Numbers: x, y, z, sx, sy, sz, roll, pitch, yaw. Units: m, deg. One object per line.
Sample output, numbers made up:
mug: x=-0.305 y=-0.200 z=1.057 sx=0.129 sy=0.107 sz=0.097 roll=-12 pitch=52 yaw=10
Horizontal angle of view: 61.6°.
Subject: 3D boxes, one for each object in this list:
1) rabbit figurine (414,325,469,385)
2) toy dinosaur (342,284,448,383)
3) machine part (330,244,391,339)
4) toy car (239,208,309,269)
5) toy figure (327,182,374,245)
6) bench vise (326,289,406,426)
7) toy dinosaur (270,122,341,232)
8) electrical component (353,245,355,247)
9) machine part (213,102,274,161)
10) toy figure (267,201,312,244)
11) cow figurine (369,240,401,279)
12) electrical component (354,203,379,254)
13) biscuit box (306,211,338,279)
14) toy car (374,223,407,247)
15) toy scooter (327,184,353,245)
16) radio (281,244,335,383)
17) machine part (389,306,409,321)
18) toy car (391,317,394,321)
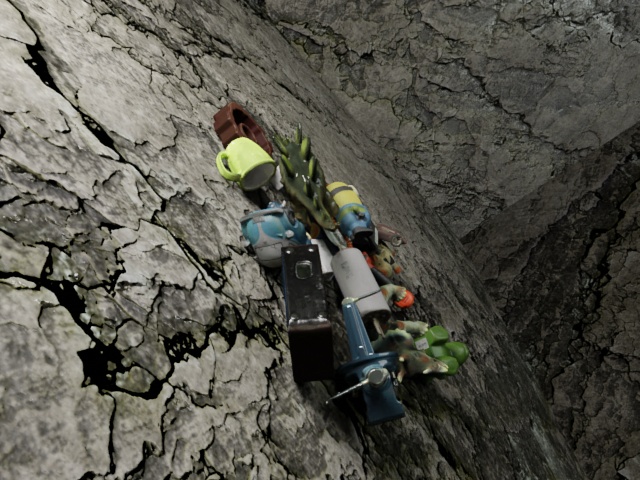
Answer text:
rabbit figurine: x=0.304 y=0.304 z=1.354 sx=0.170 sy=0.159 sz=0.121 roll=8 pitch=48 yaw=-41
toy dinosaur: x=0.120 y=0.174 z=1.203 sx=0.192 sy=0.131 sz=0.405 roll=6 pitch=37 yaw=-45
machine part: x=0.083 y=0.101 z=1.125 sx=0.079 sy=0.079 sz=0.243 roll=33 pitch=26 yaw=-47
toy car: x=-0.085 y=0.006 z=1.040 sx=0.161 sy=0.109 sz=0.103 roll=44 pitch=40 yaw=-62
toy figure: x=0.068 y=-0.070 z=1.296 sx=0.089 sy=0.082 sz=0.180 roll=27 pitch=31 yaw=-40
bench vise: x=0.080 y=0.210 z=0.972 sx=0.223 sy=0.129 sz=0.240 roll=51 pitch=21 yaw=-65
toy dinosaur: x=-0.035 y=-0.128 z=1.162 sx=0.472 sy=0.105 sz=0.198 roll=58 pitch=-8 yaw=45
electrical component: x=0.095 y=0.022 z=1.515 sx=0.063 sy=0.021 sz=0.094 roll=-10 pitch=87 yaw=-68
machine part: x=-0.183 y=-0.245 z=1.296 sx=0.179 sy=0.056 sz=0.179 roll=47 pitch=20 yaw=-23
toy figure: x=-0.067 y=-0.014 z=1.157 sx=0.064 sy=0.057 sz=0.154 roll=-24 pitch=71 yaw=-27
cow figurine: x=0.176 y=0.059 z=1.590 sx=0.127 sy=0.085 sz=0.195 roll=44 pitch=17 yaw=-21
electrical component: x=0.111 y=-0.037 z=1.494 sx=0.134 sy=0.058 sz=0.115 roll=56 pitch=21 yaw=-25
biscuit box: x=-0.003 y=-0.004 z=1.294 sx=0.202 sy=0.063 sz=0.059 roll=56 pitch=17 yaw=8
toy car: x=0.165 y=-0.028 z=1.620 sx=0.202 sy=0.053 sz=0.089 roll=14 pitch=11 yaw=3
toy scooter: x=0.017 y=-0.061 z=1.391 sx=0.135 sy=0.075 sz=0.184 roll=-4 pitch=71 yaw=-40
radio: x=-0.023 y=0.116 z=0.922 sx=0.230 sy=0.073 sz=0.130 roll=-102 pitch=-173 yaw=-53
machine part: x=0.193 y=0.201 z=1.453 sx=0.138 sy=0.039 sz=0.084 roll=22 pitch=28 yaw=-55
toy car: x=0.161 y=0.202 z=1.339 sx=0.073 sy=0.056 sz=0.202 roll=37 pitch=21 yaw=-57
